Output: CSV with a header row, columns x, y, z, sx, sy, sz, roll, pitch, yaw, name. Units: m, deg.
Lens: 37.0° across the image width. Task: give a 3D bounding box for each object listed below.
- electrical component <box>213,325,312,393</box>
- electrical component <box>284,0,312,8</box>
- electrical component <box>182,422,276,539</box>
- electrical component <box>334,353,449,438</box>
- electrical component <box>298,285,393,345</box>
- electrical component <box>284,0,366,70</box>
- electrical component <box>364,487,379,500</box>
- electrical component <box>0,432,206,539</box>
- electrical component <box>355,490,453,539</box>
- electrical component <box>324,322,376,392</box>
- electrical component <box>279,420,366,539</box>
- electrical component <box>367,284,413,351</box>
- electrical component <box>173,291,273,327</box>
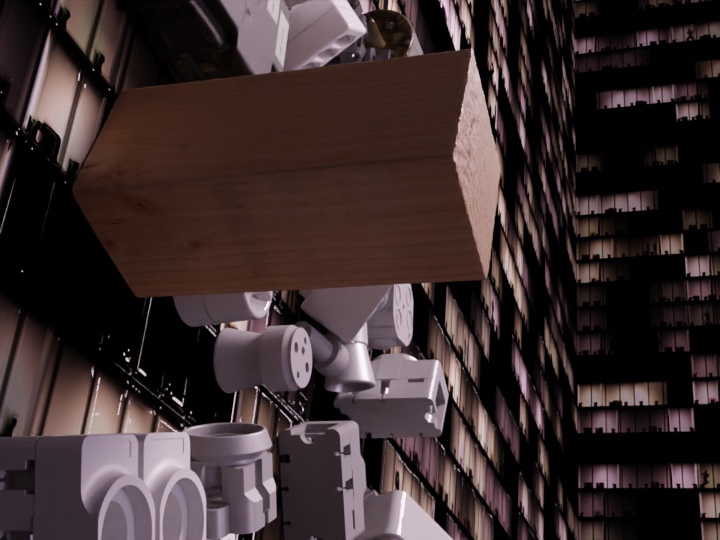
x,y,z,sx,sy,sz,roll,pitch,yaw,name
-0.065,0.060,0.724,0.045,0.055,0.045,-4,90,-73,electrical component
-0.044,-0.242,0.787,0.048,0.100,0.099,40,47,-50,electrical component
-0.082,0.125,0.655,0.078,0.058,0.057,-6,95,-73,electrical component
0.029,0.112,0.959,0.055,0.089,0.050,-73,153,-49,electrical component
0.000,0.000,0.877,0.096,0.061,0.061,-55,180,29,electrical component
-0.047,-0.198,0.835,0.076,0.066,0.047,57,18,3,electrical component
0.010,0.220,0.961,0.046,0.040,0.040,62,29,-43,electrical component
-0.123,0.171,0.507,0.105,0.060,0.186,23,65,-71,electrical component
0.033,0.248,0.911,0.113,0.078,0.057,49,32,-28,electrical component
-0.010,0.069,0.926,0.044,0.044,0.065,43,41,-65,electrical component
-0.028,0.164,0.831,0.056,0.050,0.089,1,86,-73,electrical component
0.017,0.036,0.999,0.080,0.051,0.080,-4,90,-73,electrical component
-0.086,0.007,0.682,0.055,0.047,0.055,-4,90,-73,electrical component
